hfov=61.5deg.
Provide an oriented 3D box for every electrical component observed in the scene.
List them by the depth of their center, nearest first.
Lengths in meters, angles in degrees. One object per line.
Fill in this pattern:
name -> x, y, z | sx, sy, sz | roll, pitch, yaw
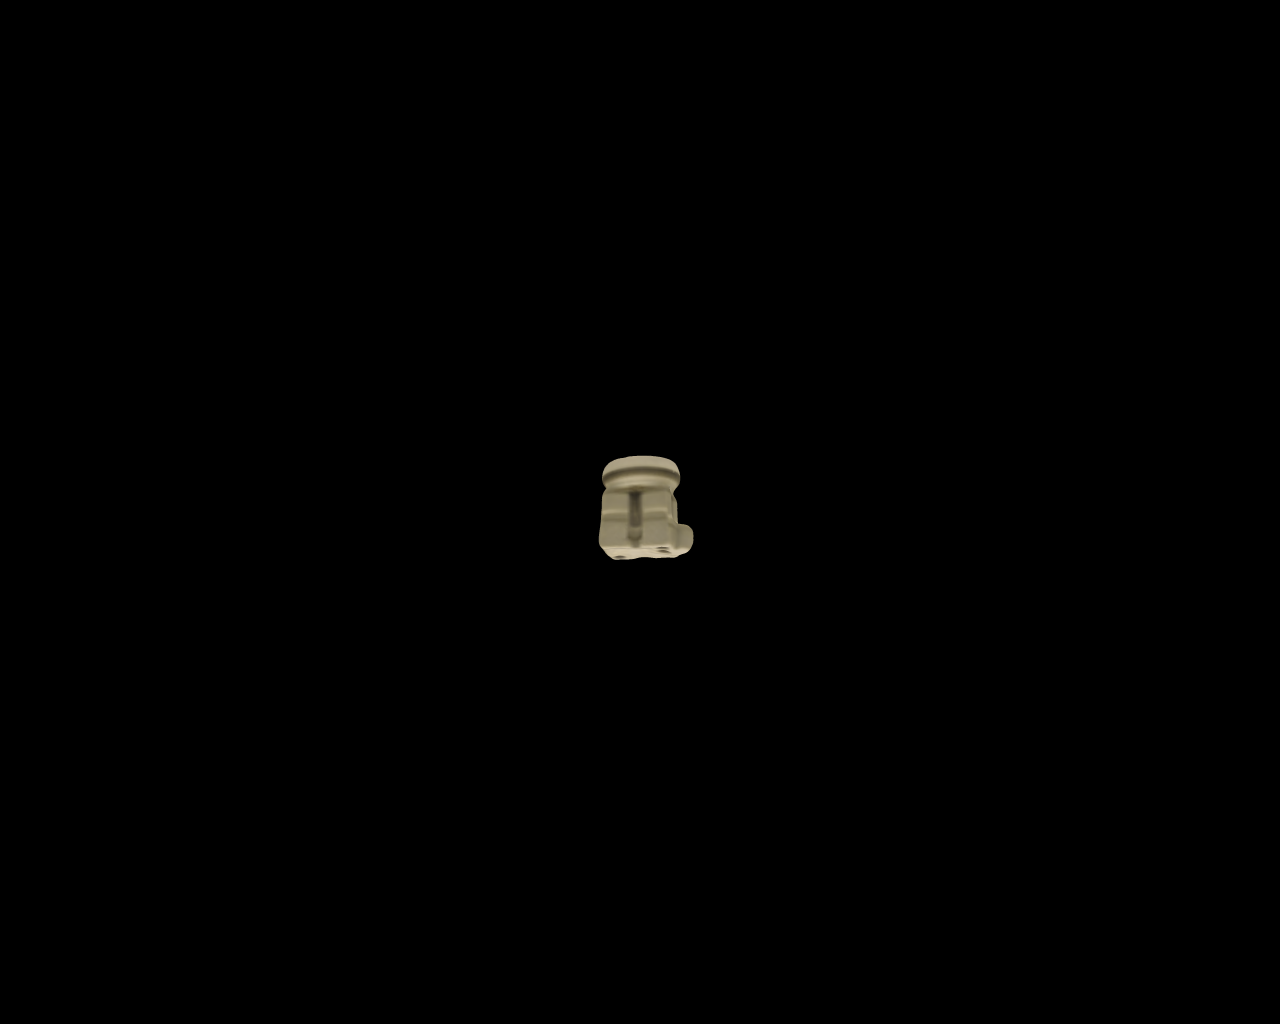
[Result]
electrical component -> 0.001, -0.003, 0.650 | 0.066, 0.055, 0.048 | -3, -15, 9
